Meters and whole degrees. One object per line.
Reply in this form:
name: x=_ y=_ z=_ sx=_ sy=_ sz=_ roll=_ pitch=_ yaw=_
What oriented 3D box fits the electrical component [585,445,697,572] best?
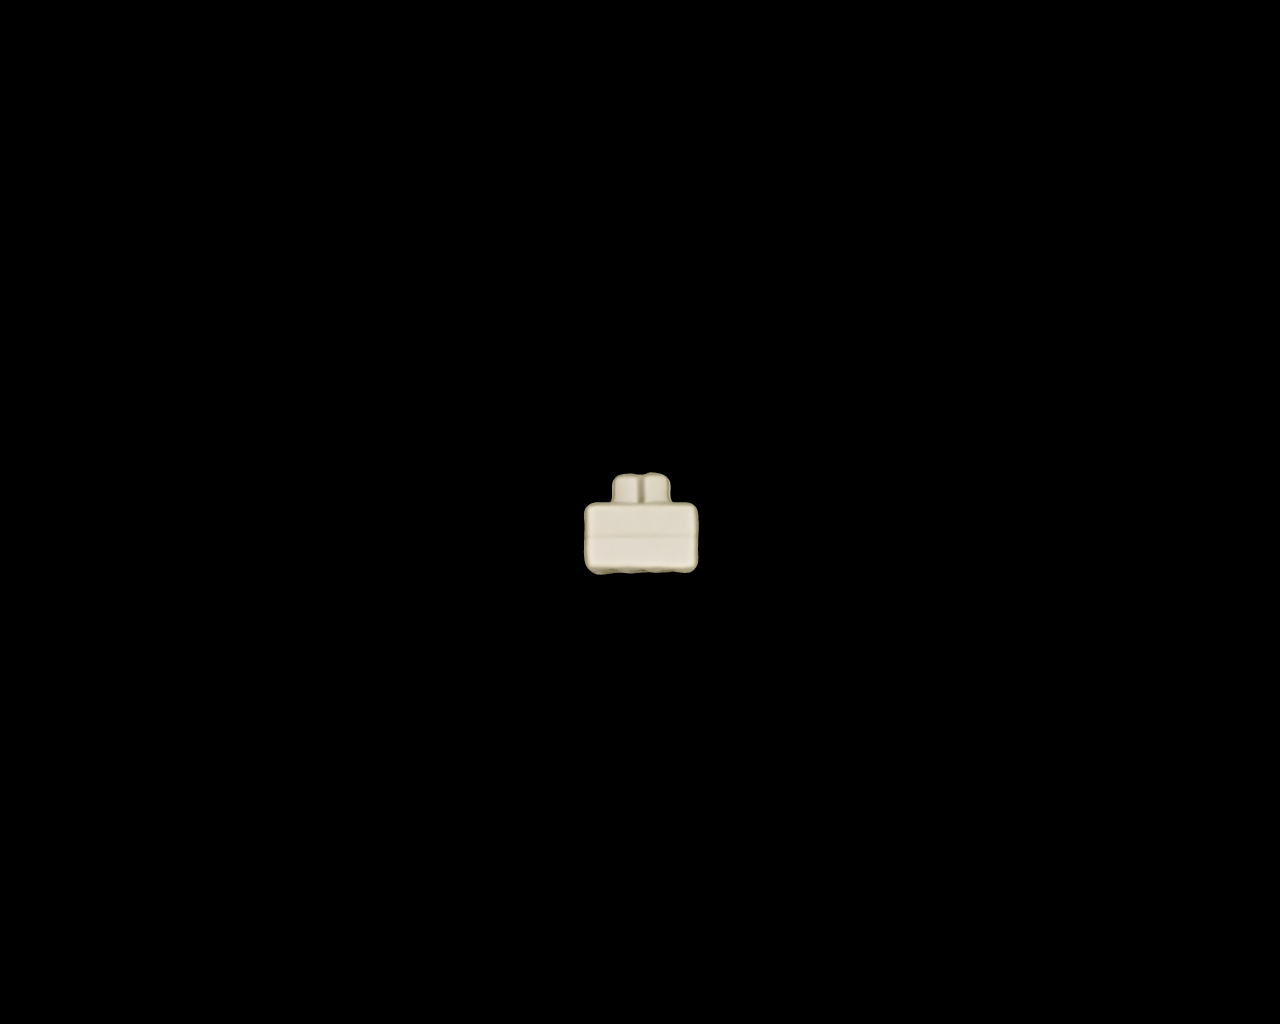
electrical component: x=0.001 y=-0.003 z=0.650 sx=0.066 sy=0.076 sz=0.047 roll=0 pitch=-4 yaw=0
